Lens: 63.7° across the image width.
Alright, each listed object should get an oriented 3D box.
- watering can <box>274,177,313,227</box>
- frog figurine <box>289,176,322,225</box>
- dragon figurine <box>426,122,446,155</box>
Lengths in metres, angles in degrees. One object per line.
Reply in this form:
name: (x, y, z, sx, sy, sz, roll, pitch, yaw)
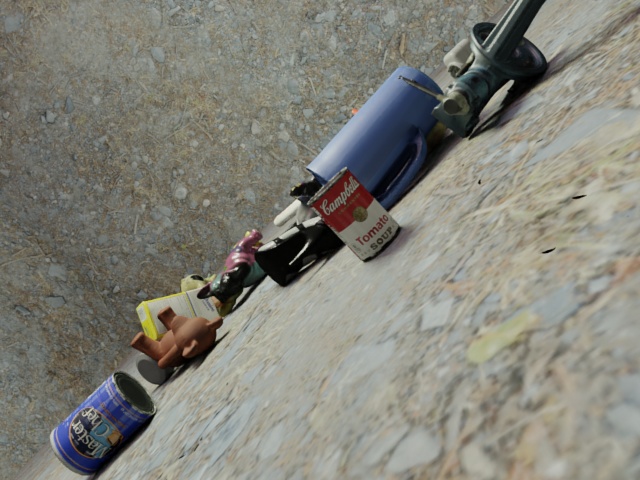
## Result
watering can: (0.027, -0.154, 1.333, 0.343, 0.103, 0.229, -29, 15, 42)
frog figurine: (0.003, -0.055, 1.086, 0.155, 0.123, 0.140, 89, -155, -47)
dragon figurine: (0.246, -0.274, 1.049, 0.241, 0.120, 0.419, -12, 30, 42)
